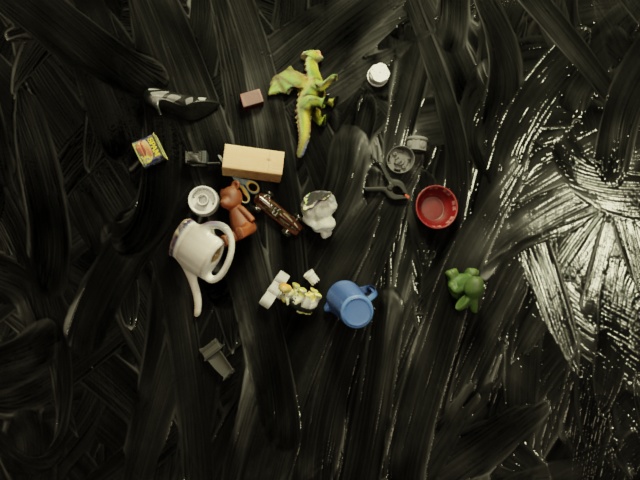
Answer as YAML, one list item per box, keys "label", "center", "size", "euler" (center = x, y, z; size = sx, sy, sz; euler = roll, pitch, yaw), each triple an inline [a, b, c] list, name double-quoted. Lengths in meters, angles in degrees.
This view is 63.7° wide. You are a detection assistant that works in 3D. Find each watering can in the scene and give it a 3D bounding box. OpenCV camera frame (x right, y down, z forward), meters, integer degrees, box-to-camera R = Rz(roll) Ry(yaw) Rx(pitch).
- label: "watering can"
  center: [-0.419, 0.075, 1.744]
  size: [0.225, 0.105, 0.343]
  euler: [33, 106, 13]

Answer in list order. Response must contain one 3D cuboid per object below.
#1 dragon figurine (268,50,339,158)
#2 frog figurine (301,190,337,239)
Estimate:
- label: "dragon figurine"
  center: [-0.075, -0.519, 1.875]
  size: [0.244, 0.121, 0.413]
  euler: [26, 80, 13]
- label: "frog figurine"
  center: [0.006, -0.093, 1.838]
  size: [0.139, 0.124, 0.156]
  euler: [-41, 129, -21]
